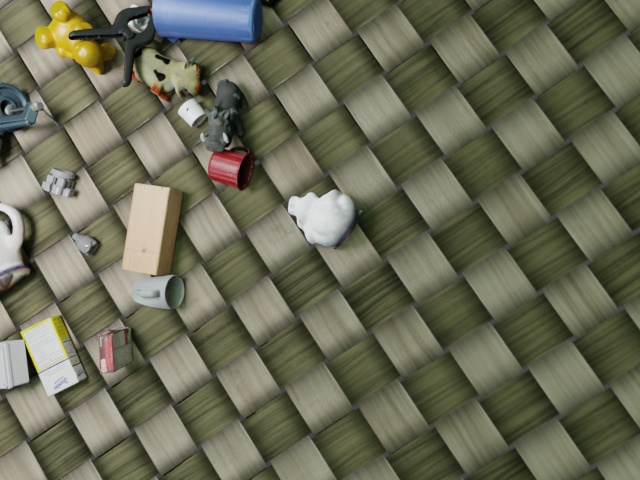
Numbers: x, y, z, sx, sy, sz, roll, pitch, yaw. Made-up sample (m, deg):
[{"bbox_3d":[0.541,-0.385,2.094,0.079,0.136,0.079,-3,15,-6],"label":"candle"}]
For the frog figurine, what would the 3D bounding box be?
[{"bbox_3d":[0.004,-0.060,1.183,0.159,0.125,0.135,31,112,-4],"label":"frog figurine"}]

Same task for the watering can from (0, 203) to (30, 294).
[{"bbox_3d":[-0.876,0.053,1.288,0.347,0.104,0.225,-29,85,5],"label":"watering can"}]
